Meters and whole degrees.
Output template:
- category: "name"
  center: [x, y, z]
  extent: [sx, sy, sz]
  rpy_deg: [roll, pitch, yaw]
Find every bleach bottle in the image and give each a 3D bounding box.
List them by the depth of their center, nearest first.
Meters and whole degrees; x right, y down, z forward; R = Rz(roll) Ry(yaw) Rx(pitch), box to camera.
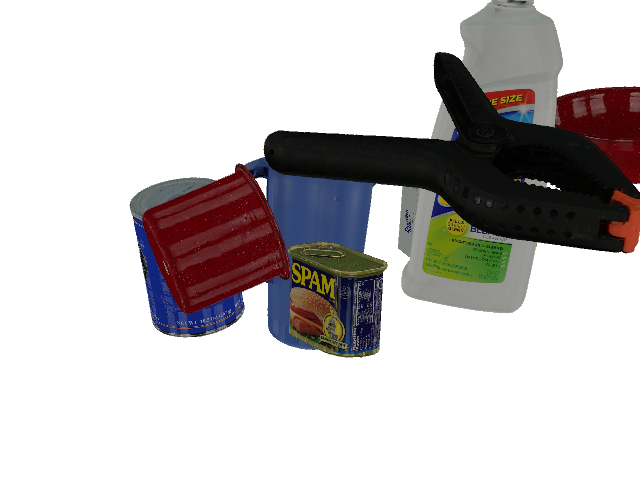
- category: "bleach bottle"
  center: [0.122, -0.073, 0.804]
  extent: [0.103, 0.251, 0.068]
  rpy_deg: [10, 24, 15]

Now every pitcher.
- category: "pitcher"
  center: [-0.017, 0.006, 1.306]
  extent: [0.149, 0.243, 0.144]
  rpy_deg: [16, 24, 28]

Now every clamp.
- category: "clamp"
  center: [0.081, -0.044, 0.604]
  extent: [0.164, 0.036, 0.210]
  rpy_deg: [-26, 42, -28]

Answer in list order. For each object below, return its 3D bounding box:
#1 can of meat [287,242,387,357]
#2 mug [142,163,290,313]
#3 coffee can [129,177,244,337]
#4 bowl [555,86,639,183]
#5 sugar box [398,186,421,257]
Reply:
- category: "can of meat"
  center: [0.013, 0.054, 0.984]
  extent: [0.057, 0.084, 0.102]
  rpy_deg: [-8, 18, -35]
- category: "mug"
  center: [-0.082, -0.002, 0.785]
  extent: [0.081, 0.093, 0.117]
  rpy_deg: [-23, 25, -12]
- category: "coffee can"
  center: [-0.140, 0.017, 1.135]
  extent: [0.103, 0.140, 0.103]
  rpy_deg: [-5, 26, 2]
- category: "bowl"
  center: [0.283, -0.093, 0.976]
  extent: [0.162, 0.055, 0.162]
  rpy_deg: [-4, 24, 2]
- category: "sugar box"
  center: [0.185, -0.033, 1.306]
  extent: [0.176, 0.093, 0.048]
  rpy_deg: [-7, 23, -21]
